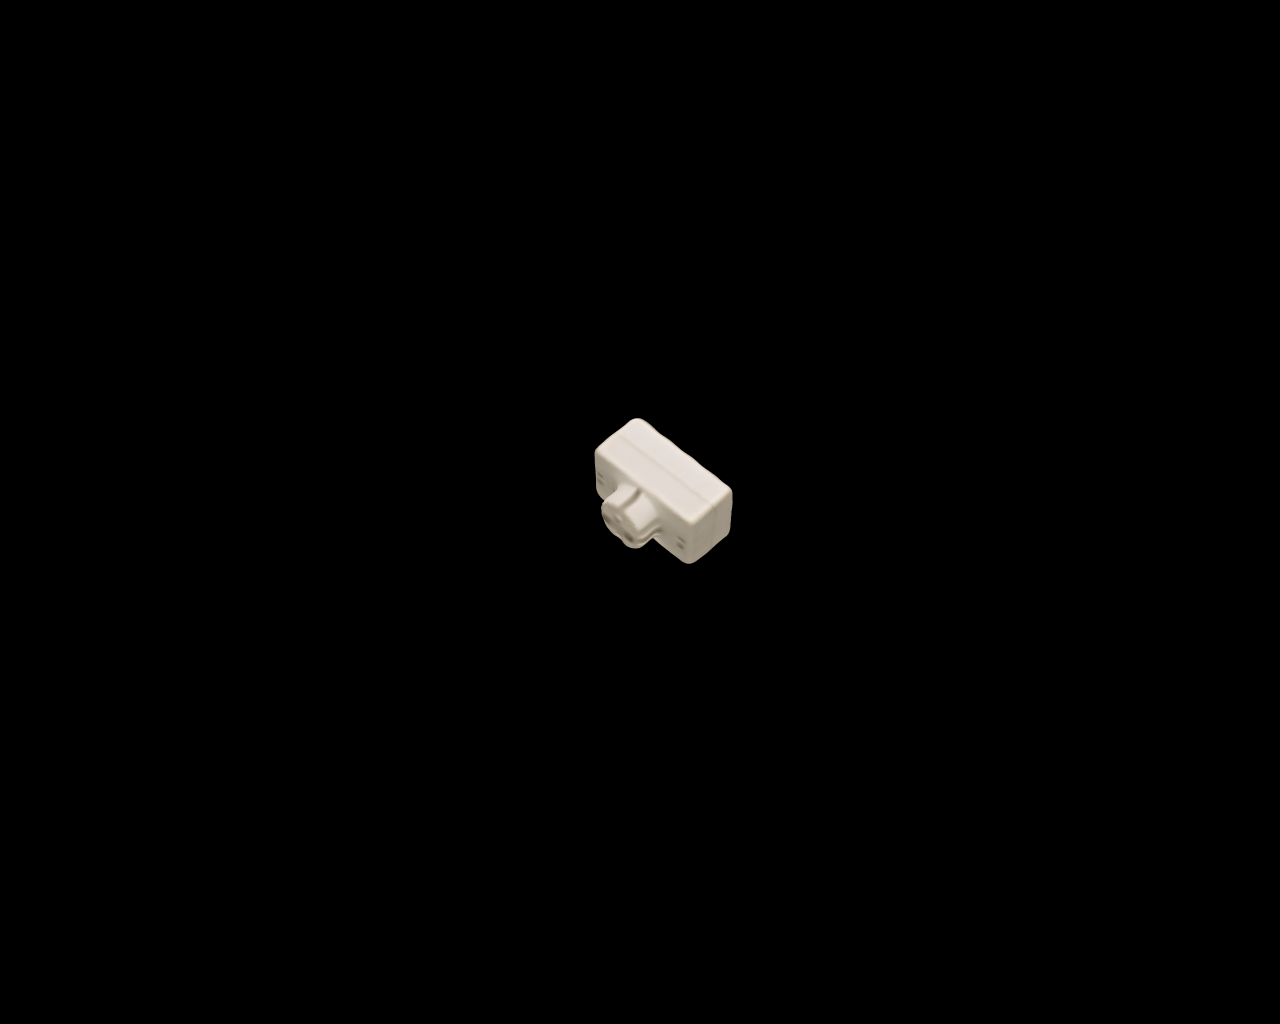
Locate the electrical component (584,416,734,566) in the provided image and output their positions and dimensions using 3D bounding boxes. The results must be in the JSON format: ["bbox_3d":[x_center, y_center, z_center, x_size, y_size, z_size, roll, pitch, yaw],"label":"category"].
[{"bbox_3d":[0.001,-0.003,0.650,0.076,0.047,0.083,-39,63,-25],"label":"electrical component"}]
